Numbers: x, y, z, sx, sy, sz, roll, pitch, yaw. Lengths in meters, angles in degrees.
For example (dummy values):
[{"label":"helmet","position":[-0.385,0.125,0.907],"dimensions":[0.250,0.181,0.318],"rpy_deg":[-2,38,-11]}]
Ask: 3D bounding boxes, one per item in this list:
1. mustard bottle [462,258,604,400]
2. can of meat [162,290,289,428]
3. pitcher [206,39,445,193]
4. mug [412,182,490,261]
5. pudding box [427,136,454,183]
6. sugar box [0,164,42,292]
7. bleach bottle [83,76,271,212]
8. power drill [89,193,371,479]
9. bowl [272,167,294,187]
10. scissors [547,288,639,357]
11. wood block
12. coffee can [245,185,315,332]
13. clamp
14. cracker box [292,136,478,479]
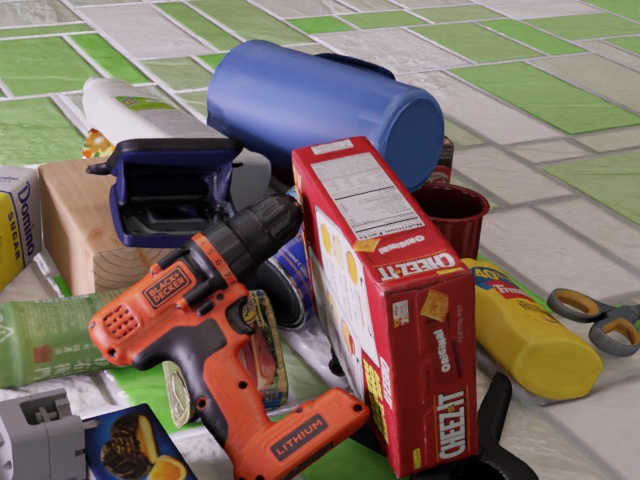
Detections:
[{"label":"mustard bottle","position":[0.162,0.067,0.952],"dimensions":[0.096,0.058,0.192],"rpy_deg":[16,17,-30]},{"label":"can of meat","position":[-0.078,0.091,0.845],"dimensions":[0.083,0.058,0.102],"rpy_deg":[-4,70,-23]},{"label":"pitcher","position":[0.013,-0.130,1.107],"dimensions":[0.243,0.149,0.144],"rpy_deg":[21,2,40]},{"label":"mug","position":[0.114,0.002,1.060],"dimensions":[0.093,0.081,0.117],"rpy_deg":[14,28,21]},{"label":"pudding box","position":[0.089,-0.070,1.193],"dimensions":[0.113,0.090,0.039],"rpy_deg":[-2,26,-9]},{"label":"sugar box","position":[-0.313,0.004,0.988],"dimensions":[0.048,0.093,0.176],"rpy_deg":[10,27,10]},{"label":"bleach bottle","position":[-0.165,-0.109,1.107],"dimensions":[0.102,0.068,0.251],"rpy_deg":[-3,31,-44]},{"label":"power drill","position":[-0.048,0.076,0.777],"dimensions":[0.184,0.057,0.188],"rpy_deg":[-37,73,-8]},{"label":"bowl","position":[-0.006,-0.101,1.281],"dimensions":[0.162,0.055,0.162],"rpy_deg":[3,27,-2]},{"label":"scissors","position":[0.262,0.060,0.972],"dimensions":[0.096,0.016,0.201],"rpy_deg":[31,21,13]},{"label":"wood block","position":[-0.198,0.001,1.013],"dimensions":[0.090,0.091,0.206],"rpy_deg":[-9,29,-25]},{"label":"coffee can","position":[-0.006,0.001,0.977],"dimensions":[0.103,0.103,0.140],"rpy_deg":[24,53,35]},{"label":"clamp","position":[0.110,0.162,0.789],"dimensions":[0.164,0.036,0.210],"rpy_deg":[-9,28,-21]},{"label":"cracker box","position":[0.047,0.041,0.794],"dimensions":[0.072,0.164,0.214],"rpy_deg":[-15,33,-11]}]
